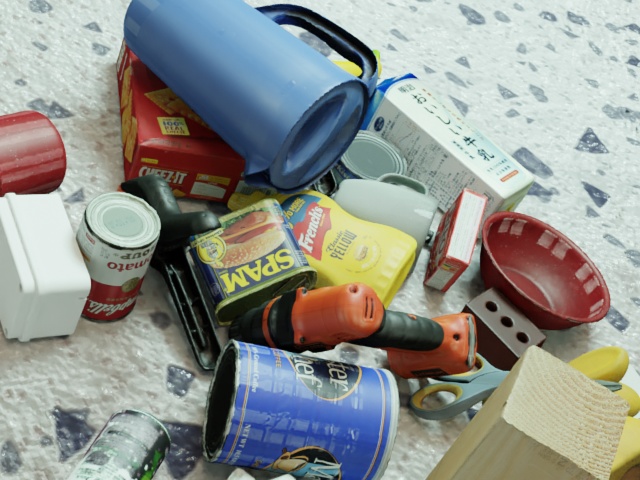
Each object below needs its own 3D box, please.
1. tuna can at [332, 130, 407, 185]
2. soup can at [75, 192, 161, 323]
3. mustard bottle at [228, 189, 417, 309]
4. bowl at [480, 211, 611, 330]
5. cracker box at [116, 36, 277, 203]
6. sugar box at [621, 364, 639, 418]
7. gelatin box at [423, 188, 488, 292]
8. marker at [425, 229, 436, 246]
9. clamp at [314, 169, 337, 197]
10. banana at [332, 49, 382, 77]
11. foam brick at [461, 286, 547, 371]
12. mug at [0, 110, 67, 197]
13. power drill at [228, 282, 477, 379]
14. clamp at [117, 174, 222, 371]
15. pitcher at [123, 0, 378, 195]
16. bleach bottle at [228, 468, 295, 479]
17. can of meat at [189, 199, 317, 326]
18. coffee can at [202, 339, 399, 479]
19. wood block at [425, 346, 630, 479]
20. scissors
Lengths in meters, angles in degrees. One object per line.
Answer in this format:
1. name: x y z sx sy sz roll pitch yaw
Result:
1. tuna can: 0.053 -0.083 1.207 0.086 0.034 0.086 14 44 -14
2. soup can: -0.184 0.016 0.939 0.068 0.102 0.068 14 43 -14
3. mustard bottle: -0.007 0.001 1.062 0.192 0.058 0.096 27 66 14
4. bowl: 0.229 0.044 1.145 0.162 0.055 0.162 21 36 -17
5. cracker box: -0.128 -0.138 1.142 0.164 0.072 0.214 8 45 -21
6. sugar box: 0.312 0.208 1.041 0.093 0.048 0.176 -6 48 -31
7. gelatin box: 0.141 0.000 1.122 0.030 0.073 0.089 21 62 -5
8. marker: 0.106 -0.011 1.173 0.121 0.020 0.020 26 42 -1
9. clamp: -0.017 -0.127 1.191 0.039 0.120 0.171 -15 31 4
10. banana: 0.003 -0.209 1.310 0.197 0.037 0.070 -3 33 -31
11. foam brick: 0.178 0.098 1.078 0.052 0.051 0.078 -26 63 -41
12. mug: -0.285 -0.063 0.986 0.081 0.093 0.117 -24 93 -46
13. power drill: 0.033 0.087 0.961 0.187 0.185 0.057 13 72 -37
14. clamp: -0.135 0.011 0.973 0.036 0.164 0.210 -15 33 -24
15. pitcher: -0.071 -0.172 1.052 0.243 0.145 0.149 41 26 21
16. bleach bottle: 0.034 0.256 0.836 0.251 0.068 0.102 33 54 9
17. can of meat: -0.066 0.020 0.998 0.102 0.057 0.084 -23 68 -9
18. coffee can: -0.018 0.146 0.892 0.140 0.103 0.103 13 44 -15
19. wood block: 0.147 0.193 0.851 0.090 0.206 0.090 31 42 5
20. scissors: 0.163 0.141 0.970 0.202 0.016 0.096 11 47 47
